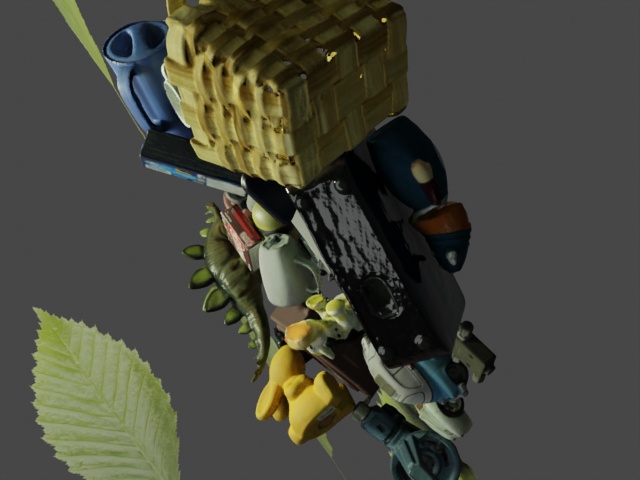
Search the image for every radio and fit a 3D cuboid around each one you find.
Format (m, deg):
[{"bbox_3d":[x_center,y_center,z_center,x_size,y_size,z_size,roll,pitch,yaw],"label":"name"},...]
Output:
[{"bbox_3d":[0.063,0.007,0.546,0.073,0.131,0.229,-25,102,29],"label":"radio"}]

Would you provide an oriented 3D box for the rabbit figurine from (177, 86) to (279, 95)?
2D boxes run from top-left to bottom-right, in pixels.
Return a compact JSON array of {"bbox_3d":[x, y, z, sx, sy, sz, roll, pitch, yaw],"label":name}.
[{"bbox_3d":[-0.099,-0.170,0.711,0.170,0.121,0.159,36,151,15],"label":"rabbit figurine"}]

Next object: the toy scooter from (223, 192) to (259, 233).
[{"bbox_3d":[-0.122,-0.032,1.076,0.184,0.075,0.135,44,159,23],"label":"toy scooter"}]

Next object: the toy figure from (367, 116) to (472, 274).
[{"bbox_3d":[0.100,-0.039,0.500,0.154,0.058,0.064,57,-157,-13],"label":"toy figure"}]

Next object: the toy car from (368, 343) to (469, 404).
[{"bbox_3d":[0.119,0.166,0.734,0.162,0.103,0.109,53,163,18],"label":"toy car"}]

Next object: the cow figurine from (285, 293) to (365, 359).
[{"bbox_3d":[0.026,0.123,0.796,0.068,0.167,0.098,23,141,52],"label":"cow figurine"}]

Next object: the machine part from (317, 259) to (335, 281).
[{"bbox_3d":[0.048,0.033,0.750,0.139,0.039,0.084,34,111,43],"label":"machine part"}]

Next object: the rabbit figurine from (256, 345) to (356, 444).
[{"bbox_3d":[-0.040,0.282,1.008,0.173,0.162,0.121,52,-169,32],"label":"rabbit figurine"}]

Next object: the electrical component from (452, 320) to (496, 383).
[{"bbox_3d":[0.182,0.134,0.643,0.063,0.021,0.093,45,158,32],"label":"electrical component"}]

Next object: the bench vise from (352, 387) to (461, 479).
[{"bbox_3d":[0.154,0.360,0.914,0.223,0.129,0.240,49,180,1],"label":"bench vise"}]

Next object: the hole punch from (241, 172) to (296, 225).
[{"bbox_3d":[-0.016,-0.084,0.630,0.092,0.116,0.142,6,158,34],"label":"hole punch"}]

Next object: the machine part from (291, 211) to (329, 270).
[{"bbox_3d":[0.023,-0.006,0.699,0.243,0.079,0.079,53,164,38],"label":"machine part"}]

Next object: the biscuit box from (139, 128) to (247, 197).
[{"bbox_3d":[-0.223,-0.141,0.984,0.203,0.063,0.059,17,163,-7],"label":"biscuit box"}]

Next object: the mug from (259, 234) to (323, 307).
[{"bbox_3d":[-0.051,0.047,0.872,0.110,0.081,0.107,10,131,38],"label":"mug"}]

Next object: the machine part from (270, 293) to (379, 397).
[{"bbox_3d":[0.019,0.178,0.953,0.201,0.087,0.202,43,170,-20],"label":"machine part"}]

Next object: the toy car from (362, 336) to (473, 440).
[{"bbox_3d":[0.140,0.217,0.809,0.202,0.056,0.073,40,158,17],"label":"toy car"}]

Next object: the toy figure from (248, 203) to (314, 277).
[{"bbox_3d":[-0.057,-0.001,0.944,0.089,0.082,0.180,33,149,59],"label":"toy figure"}]

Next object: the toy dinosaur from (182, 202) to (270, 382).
[{"bbox_3d":[-0.180,0.078,1.163,0.472,0.199,0.105,56,168,36],"label":"toy dinosaur"}]

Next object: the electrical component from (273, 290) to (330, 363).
[{"bbox_3d":[-0.028,0.183,1.096,0.058,0.134,0.114,38,157,49],"label":"electrical component"}]

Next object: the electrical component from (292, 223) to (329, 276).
[{"bbox_3d":[-0.002,-0.003,0.848,0.119,0.048,0.075,58,162,-1],"label":"electrical component"}]
